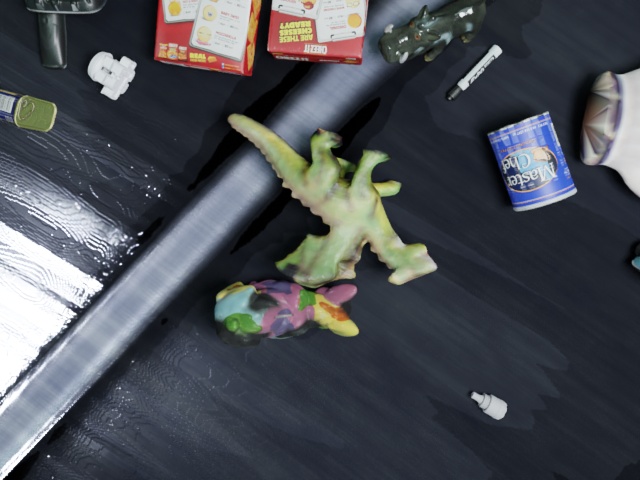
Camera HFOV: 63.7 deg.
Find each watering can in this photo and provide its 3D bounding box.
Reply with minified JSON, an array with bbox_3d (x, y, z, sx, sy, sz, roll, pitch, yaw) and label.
[{"bbox_3d":[0.553,-0.230,0.839,0.224,0.346,0.104,8,4,5],"label":"watering can"}]

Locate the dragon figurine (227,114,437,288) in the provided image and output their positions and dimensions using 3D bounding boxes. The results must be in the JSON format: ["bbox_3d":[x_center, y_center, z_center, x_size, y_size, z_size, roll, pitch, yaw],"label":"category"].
[{"bbox_3d":[0.003,-0.043,0.858,0.410,0.245,0.121,19,-12,3],"label":"dragon figurine"}]
